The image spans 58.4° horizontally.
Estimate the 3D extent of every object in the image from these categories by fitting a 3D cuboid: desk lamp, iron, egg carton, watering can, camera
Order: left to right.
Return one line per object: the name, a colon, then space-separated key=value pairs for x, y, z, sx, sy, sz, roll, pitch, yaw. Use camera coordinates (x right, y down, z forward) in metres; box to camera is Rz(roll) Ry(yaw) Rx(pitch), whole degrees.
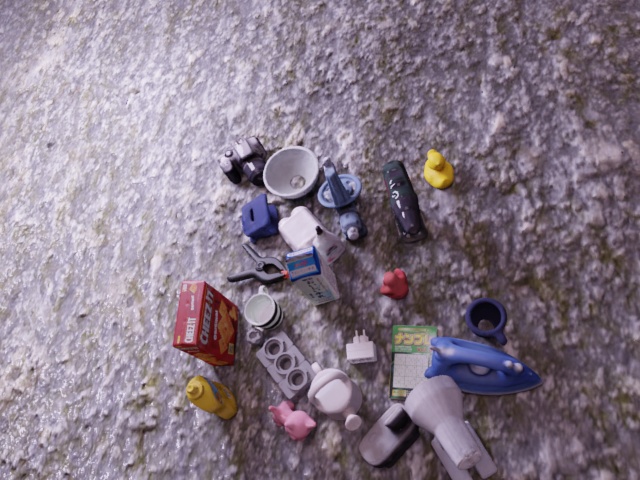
camera: x=-0.217 y=-0.222 z=1.687 sx=0.143 sy=0.101 sz=0.136 roll=-32 pitch=61 yaw=0
egg carton: x=-0.044 y=-0.019 z=1.560 sx=0.107 sy=0.069 sz=0.150 roll=-41 pitch=62 yaw=-5
watering can: x=0.035 y=0.348 z=1.295 sx=0.172 sy=0.194 sz=0.101 roll=27 pitch=76 yaw=25
desk lamp: x=0.276 y=0.401 z=1.189 sx=0.118 sy=0.214 sz=0.203 roll=-31 pitch=61 yaw=0
iron: x=0.361 y=0.274 z=1.265 sx=0.257 sy=0.142 sz=0.119 roll=7 pitch=68 yaw=19

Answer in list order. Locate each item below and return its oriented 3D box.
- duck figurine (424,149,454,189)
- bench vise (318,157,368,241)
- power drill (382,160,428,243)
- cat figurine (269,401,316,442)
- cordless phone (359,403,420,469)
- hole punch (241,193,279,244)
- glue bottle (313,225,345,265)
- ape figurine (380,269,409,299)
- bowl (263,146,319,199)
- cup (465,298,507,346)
duck figurine: x=0.315 y=-0.195 z=1.529 sx=0.077 sy=0.086 sz=0.104 roll=-22 pitch=62 yaw=6
bench vise: x=0.067 y=-0.111 z=1.485 sx=0.121 sy=0.220 sz=0.207 roll=-35 pitch=61 yaw=-2
power drill: x=0.217 y=-0.077 z=1.432 sx=0.075 sy=0.209 sz=0.229 roll=-19 pitch=62 yaw=7
cat figurine: x=-0.065 y=0.422 z=1.333 sx=0.127 sy=0.118 sz=0.067 roll=25 pitch=75 yaw=25
cordless phone: x=0.142 y=0.417 z=1.237 sx=0.094 sy=0.185 sz=0.148 roll=36 pitch=80 yaw=27
hole punch: x=-0.175 y=-0.061 z=1.606 sx=0.101 sy=0.091 sz=0.108 roll=-16 pitch=62 yaw=8
glue bottle: x=0.014 y=0.005 z=1.473 sx=0.078 sy=0.173 sz=0.037 roll=-45 pitch=62 yaw=-7
ape figurine: x=0.182 y=0.106 z=1.424 sx=0.078 sy=0.092 sz=0.076 roll=-32 pitch=61 yaw=0
bowl: x=-0.073 y=-0.181 z=1.642 sx=0.167 sy=0.075 sz=0.167 roll=-6 pitch=64 yaw=13
cup: x=0.391 y=0.200 z=1.318 sx=0.091 sy=0.095 sz=0.117 roll=-33 pitch=61 yaw=0
